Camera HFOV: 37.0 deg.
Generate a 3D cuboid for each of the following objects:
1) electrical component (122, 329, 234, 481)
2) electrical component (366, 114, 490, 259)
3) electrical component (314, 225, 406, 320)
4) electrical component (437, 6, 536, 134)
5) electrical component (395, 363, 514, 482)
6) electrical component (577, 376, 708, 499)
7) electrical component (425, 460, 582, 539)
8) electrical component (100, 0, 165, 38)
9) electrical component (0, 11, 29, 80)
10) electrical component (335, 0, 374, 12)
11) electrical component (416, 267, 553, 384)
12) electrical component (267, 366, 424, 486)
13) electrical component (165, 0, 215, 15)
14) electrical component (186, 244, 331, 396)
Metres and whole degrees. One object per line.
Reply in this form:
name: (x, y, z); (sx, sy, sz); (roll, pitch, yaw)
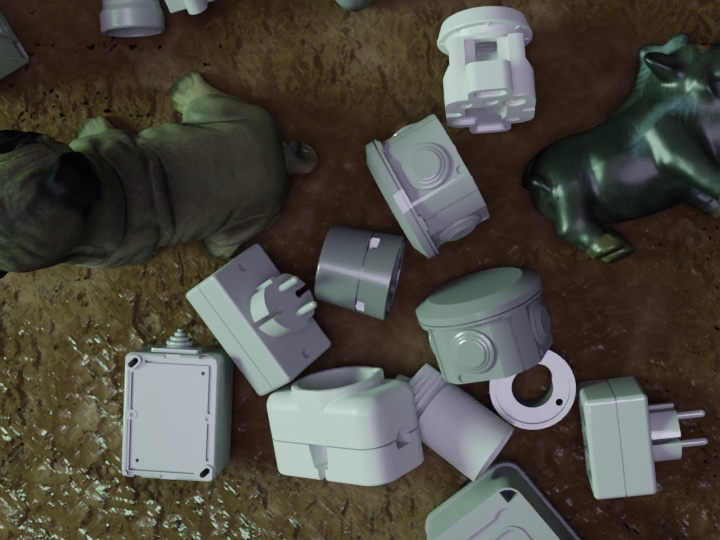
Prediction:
electrical component: (-0.119, 0.086, 0.714); (0.062, 0.061, 0.096); (3, 92, 5)
electrical component: (0.041, -0.052, 0.662); (0.051, 0.080, 0.080); (-29, 96, 5)
electrical component: (0.000, 0.000, 0.688); (0.047, 0.055, 0.055); (13, 101, 7)
electrical component: (0.077, -0.122, 0.651); (0.058, 0.078, 0.057); (-4, 79, 6)
electrical component: (0.055, 0.096, 0.701); (0.081, 0.043, 0.043); (36, 102, 16)
electrical component: (0.183, 0.105, 0.690); (0.077, 0.047, 0.065); (-7, 99, 7)
electrical component: (0.104, 0.191, 0.708); (0.078, 0.057, 0.113); (-40, 94, 11)
electrical component: (-0.145, -0.173, 0.680); (0.040, 0.040, 0.046); (-3, 93, 6)
electrical component: (-0.269, -0.163, 0.659); (0.056, 0.108, 0.108); (-29, 96, 7)
electrical component: (-0.018, -0.206, 0.653); (0.059, 0.053, 0.095); (-40, 94, 11)
electrical component: (0.079, 0.033, 0.672); (0.080, 0.080, 0.051); (-16, 103, 8)
electrical component: (-0.011, 0.098, 0.689); (0.095, 0.054, 0.059); (-2, 102, 40)
electrical component: (-0.108, -0.196, 0.657); (0.048, 0.066, 0.055); (-14, 132, 8)
electrical component: (-0.054, 0.026, 0.683); (0.083, 0.047, 0.076); (54, 138, -5)
